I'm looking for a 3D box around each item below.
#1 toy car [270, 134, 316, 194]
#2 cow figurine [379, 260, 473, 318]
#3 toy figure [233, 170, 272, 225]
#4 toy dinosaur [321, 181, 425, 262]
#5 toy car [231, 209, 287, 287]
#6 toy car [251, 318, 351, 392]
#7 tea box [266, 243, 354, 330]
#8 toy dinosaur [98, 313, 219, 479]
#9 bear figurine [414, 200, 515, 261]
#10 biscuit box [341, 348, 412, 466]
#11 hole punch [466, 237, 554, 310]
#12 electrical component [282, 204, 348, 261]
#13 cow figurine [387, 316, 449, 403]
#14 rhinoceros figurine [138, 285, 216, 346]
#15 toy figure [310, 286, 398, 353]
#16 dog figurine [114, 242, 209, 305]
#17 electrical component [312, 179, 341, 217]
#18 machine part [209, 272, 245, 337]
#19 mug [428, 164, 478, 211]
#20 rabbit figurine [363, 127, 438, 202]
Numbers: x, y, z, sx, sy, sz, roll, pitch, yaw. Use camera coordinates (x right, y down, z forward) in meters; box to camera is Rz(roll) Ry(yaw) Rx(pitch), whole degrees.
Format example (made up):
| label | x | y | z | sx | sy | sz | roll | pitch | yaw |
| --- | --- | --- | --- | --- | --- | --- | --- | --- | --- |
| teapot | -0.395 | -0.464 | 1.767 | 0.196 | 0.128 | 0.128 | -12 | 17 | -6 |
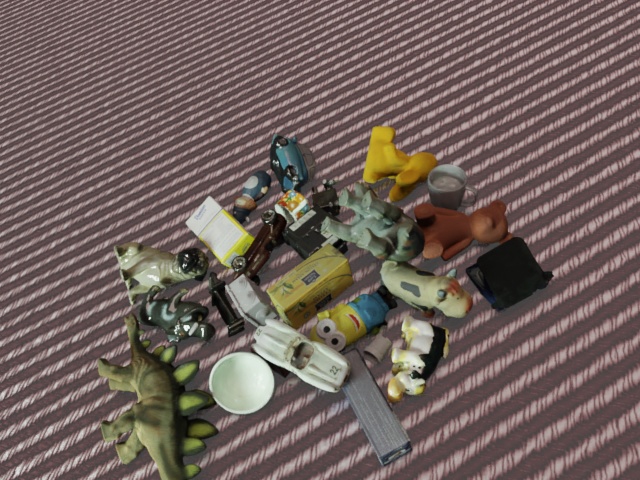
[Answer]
| label | x | y | z | sx | sy | sz | roll | pitch | yaw |
| --- | --- | --- | --- | --- | --- | --- | --- | --- | --- |
| toy car | -0.062 | -0.193 | 1.353 | 0.103 | 0.109 | 0.162 | -15 | 58 | -19 |
| cow figurine | 0.205 | 0.092 | 1.047 | 0.195 | 0.127 | 0.085 | 23 | 65 | 31 |
| toy figure | -0.177 | -0.106 | 1.342 | 0.064 | 0.057 | 0.154 | -16 | 38 | 54 |
| toy dinosaur | 0.134 | -0.016 | 1.055 | 0.131 | 0.192 | 0.405 | -68 | 24 | 10 |
| toy car | -0.130 | 0.023 | 1.206 | 0.053 | 0.089 | 0.202 | 13 | 56 | 25 |
| toy car | -0.038 | 0.209 | 0.985 | 0.202 | 0.056 | 0.073 | 23 | 76 | 25 |
| tea box | -0.017 | 0.097 | 1.117 | 0.169 | 0.098 | 0.068 | -39 | 54 | -15 |
| toy dinosaur | -0.298 | 0.327 | 1.006 | 0.199 | 0.105 | 0.472 | -21 | 56 | -7 |
| bear figurine | 0.303 | -0.023 | 1.118 | 0.196 | 0.132 | 0.120 | -9 | 80 | 12 |
| biscuit box | 0.088 | 0.292 | 0.963 | 0.063 | 0.059 | 0.203 | -27 | 52 | -5 |
| hole punch | 0.366 | 0.069 | 1.063 | 0.142 | 0.092 | 0.116 | -27 | 82 | -11 |
| electrical component | -0.003 | -0.004 | 1.217 | 0.115 | 0.058 | 0.134 | -39 | 54 | -14 |
| cow figurine | 0.181 | 0.228 | 0.989 | 0.098 | 0.068 | 0.167 | 12 | 58 | 15 |
| rhinoceros figurine | -0.308 | 0.164 | 1.151 | 0.191 | 0.073 | 0.112 | 12 | 56 | 22 |
| toy figure | 0.065 | 0.164 | 1.057 | 0.180 | 0.089 | 0.082 | -31 | 55 | -21 |
| dog figurine | -0.367 | 0.048 | 1.254 | 0.190 | 0.121 | 0.172 | -18 | 53 | -19 |
| electrical component | 0.019 | -0.102 | 1.295 | 0.078 | 0.045 | 0.102 | -9 | 51 | 5 |
| machine part | -0.207 | 0.138 | 1.152 | 0.039 | 0.084 | 0.139 | -17 | 59 | -31 |
| mug | 0.292 | -0.101 | 1.188 | 0.110 | 0.107 | 0.081 | 14 | 58 | 18 |
| rabbit figurine | 0.194 | -0.179 | 1.274 | 0.173 | 0.121 | 0.162 | 10 | 56 | -2 |
